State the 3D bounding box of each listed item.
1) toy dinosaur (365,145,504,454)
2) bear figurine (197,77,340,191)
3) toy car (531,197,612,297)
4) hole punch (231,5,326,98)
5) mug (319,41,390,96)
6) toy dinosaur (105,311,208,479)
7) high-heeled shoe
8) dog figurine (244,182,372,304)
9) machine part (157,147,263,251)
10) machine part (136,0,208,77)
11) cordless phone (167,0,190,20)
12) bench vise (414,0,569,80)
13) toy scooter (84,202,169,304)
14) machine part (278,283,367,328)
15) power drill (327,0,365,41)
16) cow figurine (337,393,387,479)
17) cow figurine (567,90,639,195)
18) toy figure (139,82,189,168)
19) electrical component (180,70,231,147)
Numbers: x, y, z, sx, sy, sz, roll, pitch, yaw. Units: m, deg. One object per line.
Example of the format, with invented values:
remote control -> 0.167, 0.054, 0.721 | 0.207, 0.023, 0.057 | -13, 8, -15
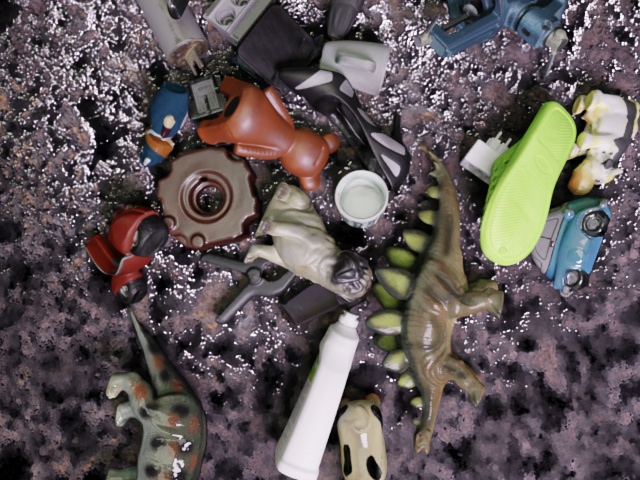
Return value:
toy dinosaur -> 0.179, 0.088, 0.837 | 0.199, 0.105, 0.471 | 11, 82, 8
bear figurine -> -0.075, -0.168, 0.869 | 0.132, 0.195, 0.120 | 21, 86, 50
toy car -> 0.382, 0.002, 0.836 | 0.103, 0.109, 0.161 | 22, 99, 28
hole punch -> -0.076, -0.313, 0.903 | 0.115, 0.092, 0.142 | 39, 86, -23
mug -> 0.052, -0.284, 0.873 | 0.107, 0.109, 0.080 | 15, 112, 9
toy dinosaur -> -0.241, 0.321, 0.846 | 0.192, 0.131, 0.404 | 6, 82, -8
high-heeled shoe -> 0.035, -0.175, 0.862 | 0.249, 0.086, 0.145 | 18, 69, -12
dog figurine -> -0.004, 0.001, 0.857 | 0.190, 0.121, 0.172 | 24, 54, -9
machine part -> -0.184, -0.069, 0.897 | 0.179, 0.056, 0.179 | 0, 85, 3
machine part -> -0.261, -0.387, 0.917 | 0.079, 0.079, 0.243 | -29, 84, 1
cordless phone -> -0.196, -0.429, 0.879 | 0.089, 0.146, 0.184 | 20, 85, -3
bench vise -> 0.261, -0.342, 0.844 | 0.241, 0.128, 0.224 | -30, 76, -16
toy scooter -> -0.326, 0.006, 0.879 | 0.135, 0.075, 0.183 | 38, 120, 19
machine part -> 0.002, 0.098, 0.880 | 0.139, 0.039, 0.084 | -25, 89, 0
power drill -> -0.004, -0.470, 0.904 | 0.207, 0.086, 0.232 | 26, 86, 9
cow figurine -> 0.068, 0.341, 0.812 | 0.086, 0.127, 0.195 | -6, 83, 7
cow figurine -> 0.449, -0.148, 0.854 | 0.098, 0.068, 0.167 | 11, 87, -1
toy figure -> -0.262, -0.183, 0.894 | 0.058, 0.064, 0.154 | 25, 121, -5
electrical component -> -0.186, -0.219, 0.913 | 0.075, 0.047, 0.119 | -13, 83, 4
